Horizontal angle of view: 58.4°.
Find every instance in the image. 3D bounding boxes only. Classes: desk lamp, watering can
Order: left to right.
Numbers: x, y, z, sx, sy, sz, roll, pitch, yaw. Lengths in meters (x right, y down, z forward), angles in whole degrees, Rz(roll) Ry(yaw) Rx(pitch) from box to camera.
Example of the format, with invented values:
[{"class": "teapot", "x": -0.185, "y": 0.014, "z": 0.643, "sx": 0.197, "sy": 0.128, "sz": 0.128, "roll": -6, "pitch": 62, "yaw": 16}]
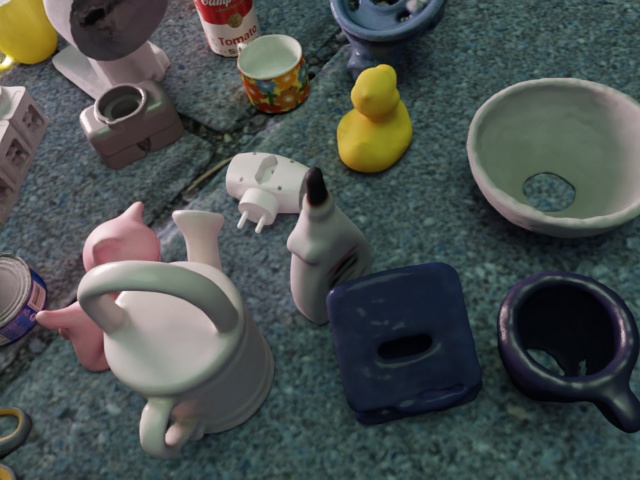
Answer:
[{"class": "desk lamp", "x": -0.243, "y": -0.245, "z": 0.606, "sx": 0.202, "sy": 0.214, "sz": 0.118, "roll": 35, "pitch": 69, "yaw": 25}, {"class": "watering can", "x": -0.101, "y": 0.059, "z": 0.412, "sx": 0.101, "sy": 0.194, "sz": 0.172, "roll": -17, "pitch": 58, "yaw": -3}]

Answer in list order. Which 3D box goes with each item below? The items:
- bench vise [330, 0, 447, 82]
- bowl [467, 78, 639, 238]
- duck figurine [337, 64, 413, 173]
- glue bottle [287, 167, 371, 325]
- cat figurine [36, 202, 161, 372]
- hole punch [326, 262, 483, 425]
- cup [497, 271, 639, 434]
[{"class": "bench vise", "x": 0.074, "y": -0.298, "z": 0.593, "sx": 0.121, "sy": 0.220, "sz": 0.207, "roll": 5, "pitch": 60, "yaw": 11}, {"class": "bowl", "x": 0.214, "y": -0.063, "z": 0.516, "sx": 0.167, "sy": 0.075, "sz": 0.167, "roll": -3, "pitch": 58, "yaw": 6}, {"class": "duck figurine", "x": 0.053, "y": -0.127, "z": 0.570, "sx": 0.077, "sy": 0.086, "sz": 0.104, "roll": 14, "pitch": 62, "yaw": 16}, {"class": "glue bottle", "x": 0.004, "y": 0.002, "z": 0.446, "sx": 0.037, "sy": 0.173, "sz": 0.078, "roll": 32, "pitch": 68, "yaw": 24}, {"class": "cat figurine", "x": -0.178, "y": 0.034, "z": 0.483, "sx": 0.067, "sy": 0.118, "sz": 0.128, "roll": 37, "pitch": 70, "yaw": 26}, {"class": "hole punch", "x": 0.066, "y": 0.080, "z": 0.438, "sx": 0.108, "sy": 0.091, "sz": 0.101, "roll": -13, "pitch": 58, "yaw": 0}, {"class": "cup", "x": 0.178, "y": 0.092, "z": 0.414, "sx": 0.092, "sy": 0.095, "sz": 0.117, "roll": -27, "pitch": 59, "yaw": -9}]
